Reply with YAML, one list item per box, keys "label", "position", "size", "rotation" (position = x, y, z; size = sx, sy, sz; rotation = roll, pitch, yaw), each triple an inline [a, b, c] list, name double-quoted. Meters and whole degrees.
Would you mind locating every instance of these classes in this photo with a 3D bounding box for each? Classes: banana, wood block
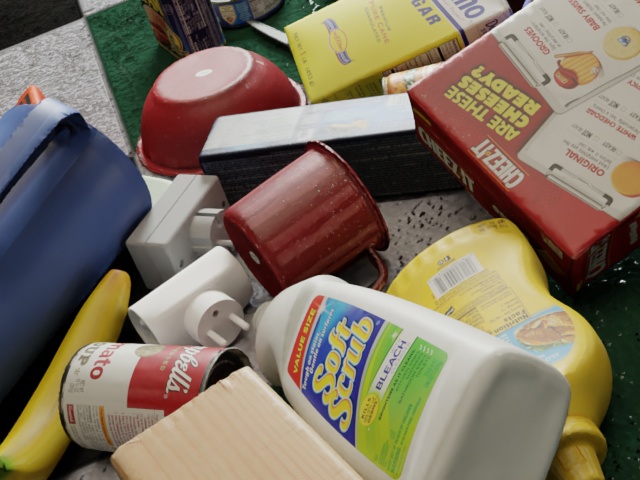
- label: "banana"
  position: [-0.165, 0.099, 0.684]
  size: [0.037, 0.070, 0.197]
  rotation: [27, 36, -6]
- label: "wood block"
  position: [-0.008, 0.162, 0.509]
  size: [0.090, 0.090, 0.206]
  rotation: [-32, 38, -18]

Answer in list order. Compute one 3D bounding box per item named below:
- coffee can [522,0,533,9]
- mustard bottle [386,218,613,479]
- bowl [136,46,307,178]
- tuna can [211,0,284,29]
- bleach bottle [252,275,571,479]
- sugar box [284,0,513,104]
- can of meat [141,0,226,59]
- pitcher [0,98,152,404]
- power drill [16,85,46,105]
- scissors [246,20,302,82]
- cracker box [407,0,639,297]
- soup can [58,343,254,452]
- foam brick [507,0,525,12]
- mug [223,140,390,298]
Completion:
- label: "coffee can"
  position: [0.218, -0.196, 0.852]
  size: [0.103, 0.103, 0.140]
  rotation: [-1, 41, 24]
- label: "mustard bottle"
  position: [0.107, 0.070, 0.597]
  size: [0.096, 0.058, 0.192]
  rotation: [-32, 36, 6]
- label: "bowl"
  position: [-0.095, -0.124, 0.944]
  size: [0.162, 0.055, 0.162]
  rotation: [-12, 37, 9]
- label: "tuna can"
  position: [-0.082, -0.259, 1.126]
  size: [0.086, 0.034, 0.086]
  rotation: [-12, 37, 9]
- label: "bleach bottle"
  position: [0.024, 0.079, 0.593]
  size: [0.251, 0.068, 0.102]
  rotation: [17, 82, 60]
- label: "sugar box"
  position: [0.065, -0.173, 0.886]
  size: [0.176, 0.048, 0.093]
  rotation: [-26, 57, 12]
- label: "can of meat"
  position: [-0.144, -0.236, 1.084]
  size: [0.057, 0.084, 0.102]
  rotation: [-30, 38, -14]
- label: "pitcher"
  position: [-0.230, 0.023, 0.738]
  size: [0.145, 0.149, 0.242]
  rotation: [-4, 43, 38]
- label: "power drill"
  position: [-0.307, -0.057, 0.928]
  size: [0.187, 0.057, 0.185]
  rotation: [-37, 31, -4]
- label: "scissors"
  position: [-0.001, -0.191, 1.019]
  size: [0.096, 0.016, 0.202]
  rotation: [-23, 37, -7]
- label: "cracker box"
  position: [0.191, -0.090, 0.694]
  size: [0.213, 0.072, 0.164]
  rotation: [-36, 61, -7]
- label: "soup can"
  position: [-0.098, 0.097, 0.649]
  size: [0.102, 0.068, 0.068]
  rotation: [0, 41, 24]
- label: "foam brick"
  position: [0.166, -0.251, 0.968]
  size: [0.053, 0.078, 0.051]
  rotation: [-18, 38, 1]
- label: "mug"
  position: [-0.005, 0.001, 0.726]
  size: [0.081, 0.093, 0.117]
  rotation: [-36, 73, -13]
